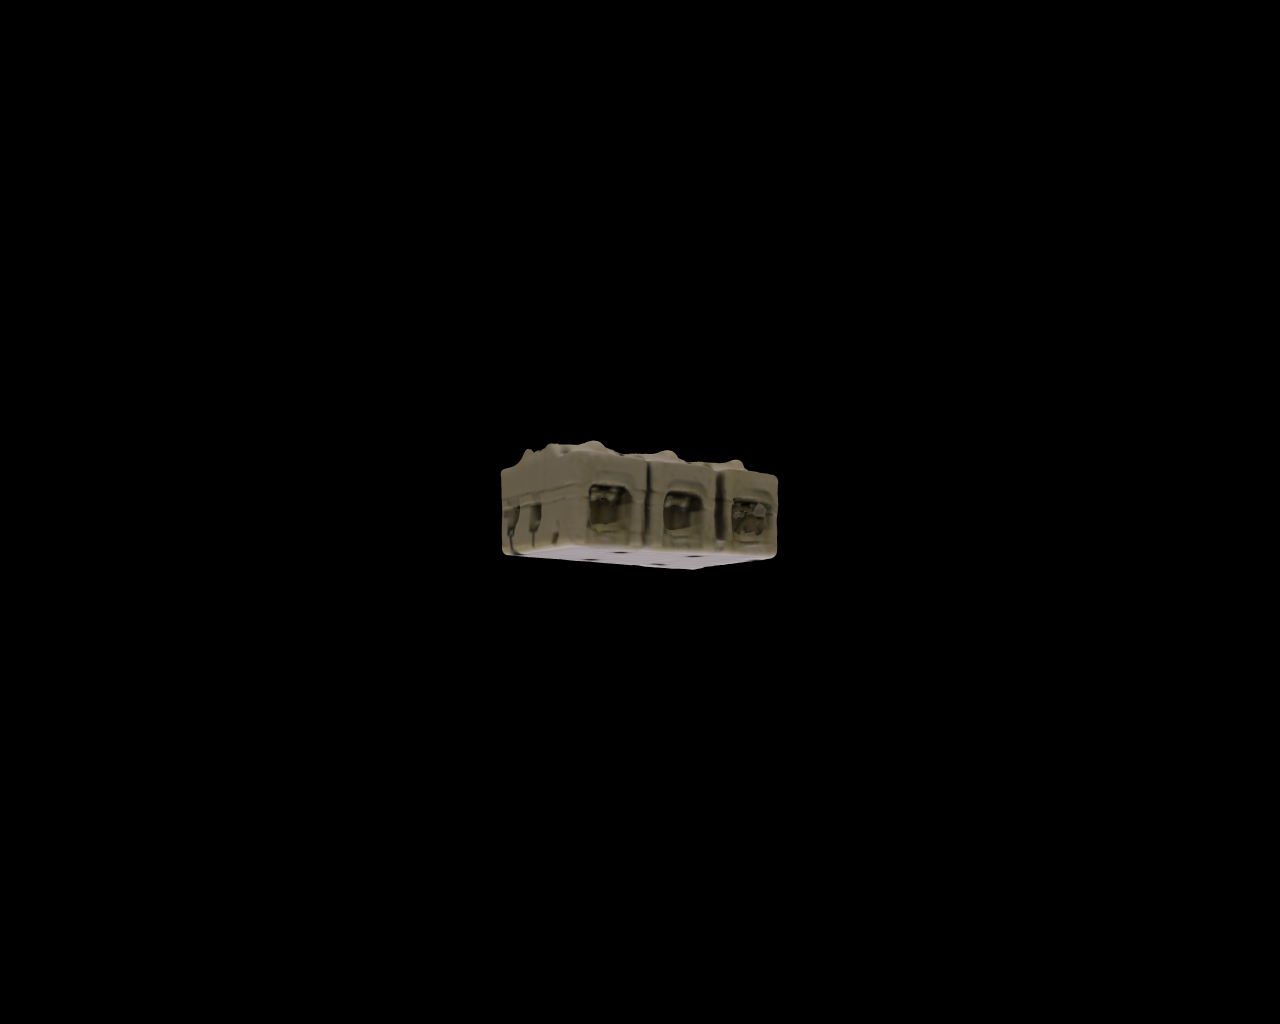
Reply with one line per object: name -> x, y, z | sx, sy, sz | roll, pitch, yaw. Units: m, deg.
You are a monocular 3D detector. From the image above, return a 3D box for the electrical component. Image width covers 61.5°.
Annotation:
electrical component -> 0.001, -0.003, 0.650 | 0.150, 0.061, 0.089 | 5, -9, -36
